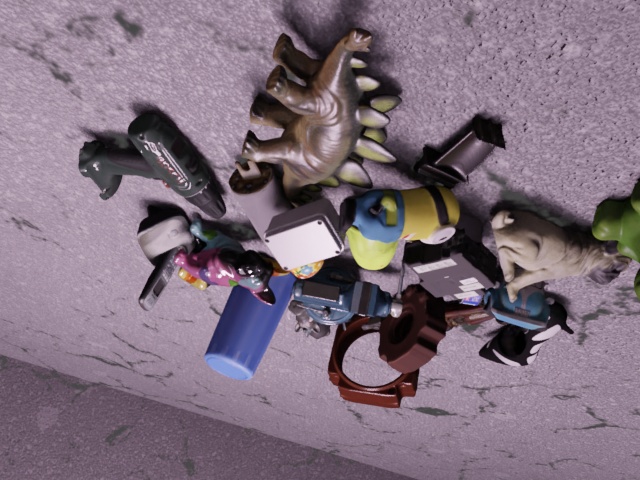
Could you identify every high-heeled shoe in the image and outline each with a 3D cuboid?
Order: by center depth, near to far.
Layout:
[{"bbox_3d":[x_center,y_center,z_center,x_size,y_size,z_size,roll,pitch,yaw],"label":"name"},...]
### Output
[{"bbox_3d":[0.401,0.192,1.111,0.145,0.086,0.249,30,137,-29],"label":"high-heeled shoe"}]

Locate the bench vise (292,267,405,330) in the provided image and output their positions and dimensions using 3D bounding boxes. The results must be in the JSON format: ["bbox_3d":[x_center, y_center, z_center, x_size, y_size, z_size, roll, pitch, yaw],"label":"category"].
[{"bbox_3d":[0.060,0.119,1.113,0.224,0.129,0.240,-2,169,4],"label":"bench vise"}]

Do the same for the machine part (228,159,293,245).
[{"bbox_3d":[-0.091,-0.055,0.930,0.079,0.079,0.243,2,147,19],"label":"machine part"}]

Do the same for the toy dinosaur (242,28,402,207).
[{"bbox_3d":[-0.005,-0.135,0.746,0.198,0.105,0.471,17,160,-12],"label":"toy dinosaur"}]

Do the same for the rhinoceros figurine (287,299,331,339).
[{"bbox_3d":[-0.023,0.170,1.228,0.073,0.112,0.190,6,156,18],"label":"rhinoceros figurine"}]

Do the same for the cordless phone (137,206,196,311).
[{"bbox_3d":[-0.330,0.038,1.076,0.089,0.184,0.146,14,149,10],"label":"cordless phone"}]

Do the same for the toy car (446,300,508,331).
[{"bbox_3d":[0.306,0.155,1.124,0.202,0.053,0.089,-14,135,40],"label":"toy car"}]

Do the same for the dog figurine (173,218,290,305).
[{"bbox_3d":[-0.174,0.060,1.080,0.219,0.108,0.191,24,154,7],"label":"dog figurine"}]

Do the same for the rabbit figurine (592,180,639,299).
[{"bbox_3d":[0.465,0.026,0.738,0.159,0.170,0.121,27,147,-17],"label":"rabbit figurine"}]

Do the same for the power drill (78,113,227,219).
[{"bbox_3d":[-0.292,-0.110,0.926,0.208,0.086,0.231,5,146,22],"label":"power drill"}]

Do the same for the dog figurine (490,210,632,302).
[{"bbox_3d":[0.372,0.002,0.829,0.191,0.121,0.172,-15,143,18],"label":"dog figurine"}]

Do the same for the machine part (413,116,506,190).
[{"bbox_3d":[0.195,-0.118,0.751,0.084,0.039,0.139,30,147,-14],"label":"machine part"}]

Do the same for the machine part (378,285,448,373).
[{"bbox_3d":[0.184,0.180,1.096,0.056,0.179,0.179,28,146,-19],"label":"machine part"}]

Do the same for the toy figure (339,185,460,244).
[{"bbox_3d":[0.118,-0.039,0.785,0.180,0.089,0.082,4,-166,-12],"label":"toy figure"}]

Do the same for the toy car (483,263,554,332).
[{"bbox_3d":[0.352,0.093,0.949,0.109,0.102,0.161,18,-172,11],"label":"toy car"}]

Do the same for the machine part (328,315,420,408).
[{"bbox_3d":[0.128,0.270,1.234,0.202,0.201,0.087,5,145,16],"label":"machine part"}]

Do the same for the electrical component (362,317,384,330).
[{"bbox_3d":[0.132,0.170,1.205,0.021,0.063,0.094,32,143,-26],"label":"electrical component"}]

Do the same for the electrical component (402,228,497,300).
[{"bbox_3d":[0.215,0.044,0.866,0.115,0.058,0.134,-15,138,42],"label":"electrical component"}]
